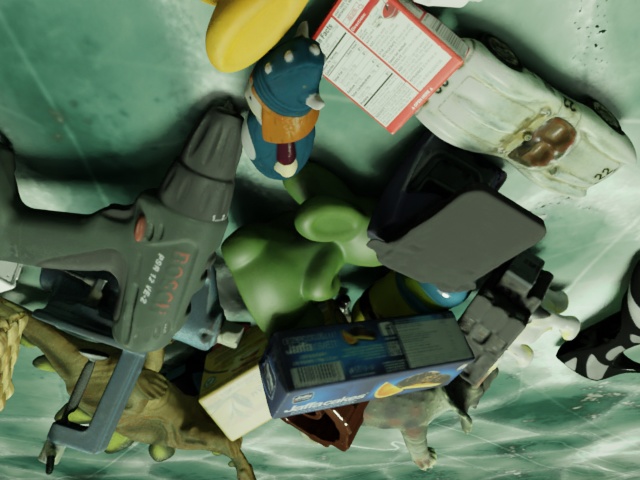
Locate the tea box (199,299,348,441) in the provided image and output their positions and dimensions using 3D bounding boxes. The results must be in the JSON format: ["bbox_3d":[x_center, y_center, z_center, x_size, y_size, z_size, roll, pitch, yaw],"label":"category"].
[{"bbox_3d":[-0.046,0.135,0.604,0.170,0.098,0.068,-32,108,6],"label":"tea box"}]

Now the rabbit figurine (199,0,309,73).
[{"bbox_3d":[-0.033,-0.164,0.272,0.173,0.122,0.162,-5,151,-28],"label":"rabbit figurine"}]

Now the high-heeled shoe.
[{"bbox_3d":[0.374,0.103,0.707,0.145,0.086,0.248,9,136,41],"label":"high-heeled shoe"}]

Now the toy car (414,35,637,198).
[{"bbox_3d":[0.161,-0.090,0.420,0.201,0.056,0.073,18,139,-25],"label":"toy car"}]

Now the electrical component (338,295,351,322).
[{"bbox_3d":[-0.002,0.105,0.696,0.078,0.045,0.102,-25,150,-16],"label":"electrical component"}]

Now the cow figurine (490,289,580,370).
[{"bbox_3d":[0.237,0.117,0.696,0.098,0.068,0.167,21,135,-19],"label":"cow figurine"}]

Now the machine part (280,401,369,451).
[{"bbox_3d":[-0.017,0.207,0.725,0.180,0.056,0.179,25,144,20],"label":"machine part"}]

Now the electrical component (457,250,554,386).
[{"bbox_3d":[0.193,0.074,0.582,0.058,0.115,0.134,34,127,15],"label":"electrical component"}]

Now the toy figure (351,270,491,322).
[{"bbox_3d":[0.104,0.055,0.591,0.089,0.082,0.180,-9,157,-40],"label":"toy figure"}]

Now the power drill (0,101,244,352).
[{"bbox_3d":[-0.183,-0.025,0.454,0.207,0.086,0.231,11,110,-11],"label":"power drill"}]

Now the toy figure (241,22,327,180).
[{"bbox_3d":[-0.026,-0.088,0.382,0.058,0.064,0.154,-36,171,-14],"label":"toy figure"}]

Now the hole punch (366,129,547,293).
[{"bbox_3d":[0.111,-0.023,0.469,0.142,0.092,0.116,21,131,-37],"label":"hole punch"}]

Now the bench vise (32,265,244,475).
[{"bbox_3d":[-0.204,0.116,0.557,0.223,0.240,0.129,23,164,-11],"label":"bench vise"}]

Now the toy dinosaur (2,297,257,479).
[{"bbox_3d":[-0.252,0.187,0.684,0.198,0.105,0.471,-31,111,28],"label":"toy dinosaur"}]

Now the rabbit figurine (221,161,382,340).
[{"bbox_3d":[-0.001,-0.002,0.517,0.170,0.121,0.158,-23,135,-2],"label":"rabbit figurine"}]

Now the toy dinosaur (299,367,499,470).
[{"bbox_3d":[0.074,0.238,0.825,0.405,0.131,0.191,3,127,6],"label":"toy dinosaur"}]

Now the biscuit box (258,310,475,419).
[{"bbox_3d":[0.045,0.116,0.516,0.203,0.059,0.062,-3,143,-24],"label":"biscuit box"}]

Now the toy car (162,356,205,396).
[{"bbox_3d":[-0.188,0.239,0.834,0.161,0.109,0.103,-38,156,24],"label":"toy car"}]
